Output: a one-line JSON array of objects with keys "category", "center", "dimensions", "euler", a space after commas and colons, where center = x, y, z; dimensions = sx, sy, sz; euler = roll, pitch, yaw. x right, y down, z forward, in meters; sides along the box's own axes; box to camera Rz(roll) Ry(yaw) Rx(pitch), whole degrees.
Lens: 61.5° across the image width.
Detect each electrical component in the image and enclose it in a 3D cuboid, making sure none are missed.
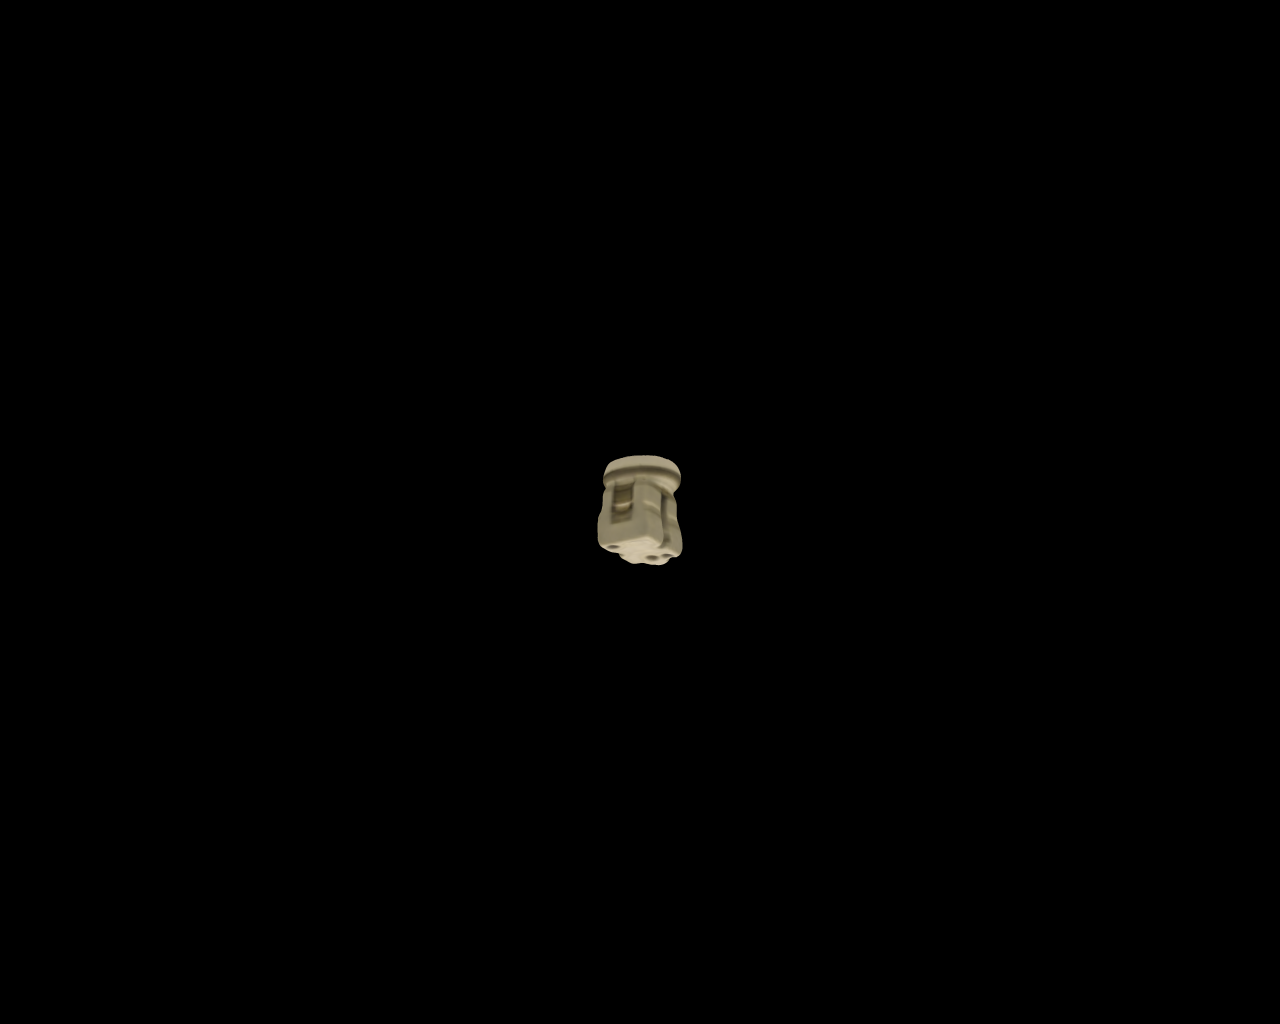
[{"category": "electrical component", "center": [0.001, -0.003, 0.650], "dimensions": [0.048, 0.055, 0.066], "euler": [-10, -23, 26]}]
